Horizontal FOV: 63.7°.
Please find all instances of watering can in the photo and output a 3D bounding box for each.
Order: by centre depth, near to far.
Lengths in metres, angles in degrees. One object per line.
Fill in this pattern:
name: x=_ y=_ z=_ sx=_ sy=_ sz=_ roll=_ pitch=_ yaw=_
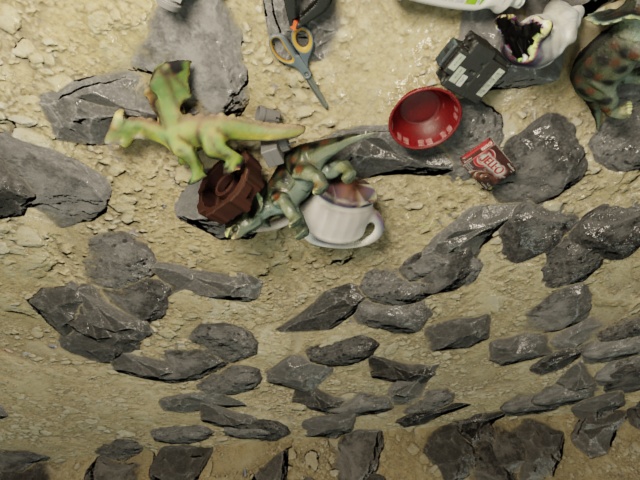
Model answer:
watering can: x=0.004 y=-0.065 z=1.300 sx=0.347 sy=0.219 sz=0.106 roll=7 pitch=43 yaw=-11

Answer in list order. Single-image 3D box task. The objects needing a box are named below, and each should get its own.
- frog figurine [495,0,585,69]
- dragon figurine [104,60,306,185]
frog figurine: x=0.436 y=-0.399 z=1.002 sx=0.161 sy=0.121 sz=0.137 roll=-21 pitch=15 yaw=-31
dragon figurine: x=-0.258 y=-0.257 z=1.072 sx=0.408 sy=0.238 sz=0.125 roll=-18 pitch=36 yaw=14
